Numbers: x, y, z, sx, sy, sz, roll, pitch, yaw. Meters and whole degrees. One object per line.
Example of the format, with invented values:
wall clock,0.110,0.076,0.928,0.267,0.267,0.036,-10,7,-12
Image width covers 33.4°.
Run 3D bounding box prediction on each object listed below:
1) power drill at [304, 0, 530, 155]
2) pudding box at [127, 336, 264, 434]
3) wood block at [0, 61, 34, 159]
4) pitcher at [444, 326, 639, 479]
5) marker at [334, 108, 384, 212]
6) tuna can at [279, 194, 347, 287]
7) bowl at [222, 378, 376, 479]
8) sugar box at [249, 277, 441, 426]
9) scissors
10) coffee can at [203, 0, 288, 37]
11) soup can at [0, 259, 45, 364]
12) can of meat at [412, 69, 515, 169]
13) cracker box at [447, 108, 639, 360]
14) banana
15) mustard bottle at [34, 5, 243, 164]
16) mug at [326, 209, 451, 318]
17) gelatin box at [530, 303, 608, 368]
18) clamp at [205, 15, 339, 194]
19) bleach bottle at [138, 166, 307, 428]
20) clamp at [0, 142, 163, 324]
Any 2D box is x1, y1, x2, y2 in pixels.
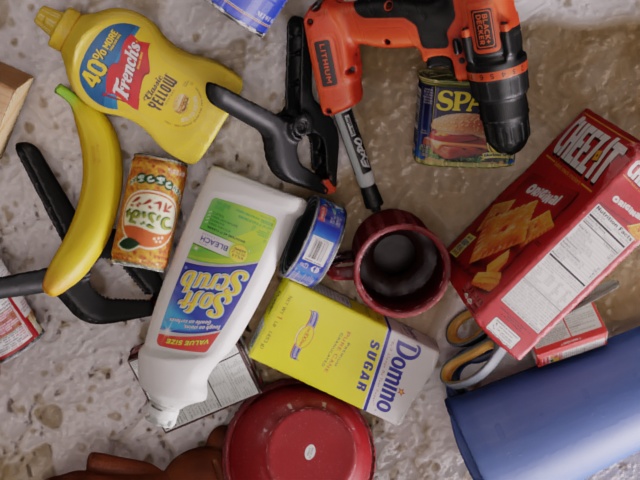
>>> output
power drill,0.089,-0.157,0.943,0.188,0.057,0.184,-4,111,22
pudding box,-0.126,0.133,1.082,0.113,0.039,0.090,-22,107,5
wood block,-0.376,-0.145,0.954,0.206,0.091,0.090,24,104,-10
pitcher,0.252,0.167,1.078,0.243,0.145,0.149,-24,119,0
marker,0.036,-0.083,1.035,0.020,0.020,0.121,-19,108,2
tuna can,-0.007,0.001,1.024,0.033,0.086,0.086,23,104,-12
bowl,-0.014,0.215,1.066,0.162,0.055,0.162,4,75,-13
sugar box,0.025,0.110,1.081,0.176,0.048,0.093,26,103,-10
scissors,0.194,0.072,1.042,0.202,0.096,0.016,-40,124,20
coffee can,-0.051,-0.264,0.931,0.102,0.103,0.140,34,102,-13
soup can,-0.322,0.063,1.033,0.068,0.068,0.102,-26,106,4
can of meat,0.140,-0.115,1.014,0.102,0.057,0.084,2,109,-4
cracker box,0.216,-0.012,0.993,0.072,0.164,0.214,40,101,-16
banana,-0.219,-0.044,0.997,0.069,0.037,0.198,4,81,-18
mustard bottle,-0.173,-0.157,0.980,0.191,0.058,0.096,31,102,-12
mug,0.063,0.020,1.036,0.117,0.081,0.093,-10,107,-1
gelatin box,0.235,0.074,1.063,0.073,0.089,0.030,-19,146,1
clamp,-0.036,-0.107,0.990,0.120,0.039,0.171,-30,118,-20
bleach bottle,-0.103,0.062,1.020,0.102,0.068,0.251,21,93,1
clamp,-0.240,0.029,1.018,0.209,0.036,0.164,36,72,-20
